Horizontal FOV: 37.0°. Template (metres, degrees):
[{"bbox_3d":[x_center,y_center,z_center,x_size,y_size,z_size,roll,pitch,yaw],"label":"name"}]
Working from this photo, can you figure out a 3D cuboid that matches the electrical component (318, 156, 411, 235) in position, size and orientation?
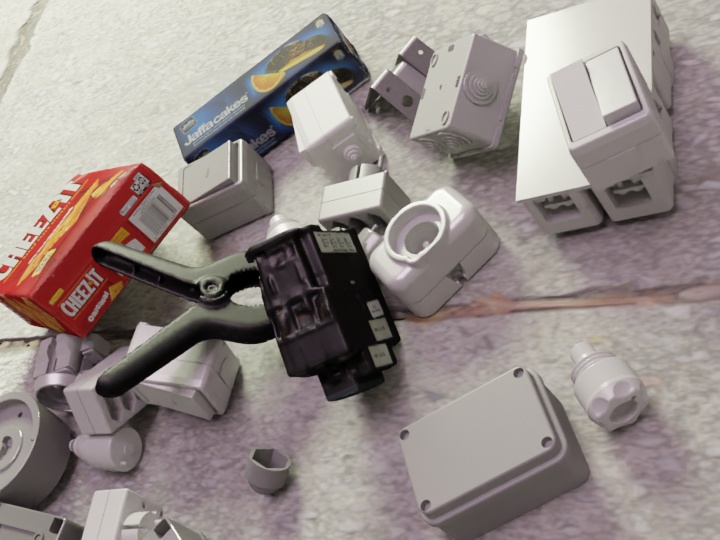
[{"bbox_3d":[0.007,-0.068,0.957,0.066,0.047,0.076,-11,54,30],"label":"electrical component"}]

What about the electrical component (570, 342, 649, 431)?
[{"bbox_3d":[0.167,0.076,0.741,0.043,0.043,0.062,-37,44,9],"label":"electrical component"}]

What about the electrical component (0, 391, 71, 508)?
[{"bbox_3d":[-0.322,0.176,1.015,0.108,0.060,0.108,-19,50,25],"label":"electrical component"}]

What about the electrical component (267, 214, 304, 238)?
[{"bbox_3d":[-0.066,-0.026,0.984,0.043,0.043,0.062,-38,43,8],"label":"electrical component"}]

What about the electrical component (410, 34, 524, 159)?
[{"bbox_3d":[0.088,-0.147,0.914,0.100,0.048,0.099,179,107,-70],"label":"electrical component"}]

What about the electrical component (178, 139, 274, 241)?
[{"bbox_3d":[-0.141,-0.078,1.062,0.096,0.061,0.061,-23,49,22],"label":"electrical component"}]

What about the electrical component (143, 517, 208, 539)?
[{"bbox_3d":[-0.148,0.268,0.826,0.108,0.056,0.109,-47,44,-1],"label":"electrical component"}]

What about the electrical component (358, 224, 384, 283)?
[{"bbox_3d":[0.000,0.000,0.919,0.078,0.040,0.040,-51,45,-5],"label":"electrical component"}]

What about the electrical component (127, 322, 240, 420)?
[{"bbox_3d":[-0.164,0.089,0.941,0.096,0.061,0.061,6,62,16],"label":"electrical component"}]

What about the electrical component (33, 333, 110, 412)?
[{"bbox_3d":[-0.283,0.100,1.043,0.078,0.058,0.057,-19,48,24],"label":"electrical component"}]

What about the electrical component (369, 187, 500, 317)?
[{"bbox_3d":[0.058,-0.017,0.874,0.095,0.059,0.053,-45,44,1],"label":"electrical component"}]

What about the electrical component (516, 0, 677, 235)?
[{"bbox_3d":[0.190,-0.125,0.854,0.105,0.060,0.186,-11,54,30],"label":"electrical component"}]

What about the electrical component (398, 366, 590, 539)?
[{"bbox_3d":[0.091,0.128,0.749,0.113,0.057,0.078,-31,46,15],"label":"electrical component"}]

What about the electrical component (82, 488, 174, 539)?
[{"bbox_3d":[-0.186,0.220,0.894,0.077,0.047,0.065,-11,54,30],"label":"electrical component"}]

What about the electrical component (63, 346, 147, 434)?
[{"bbox_3d":[-0.236,0.109,0.982,0.076,0.047,0.083,-7,21,33],"label":"electrical component"}]

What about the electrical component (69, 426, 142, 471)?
[{"bbox_3d":[-0.234,0.161,0.976,0.078,0.040,0.040,-3,58,35],"label":"electrical component"}]

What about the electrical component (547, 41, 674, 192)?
[{"bbox_3d":[0.175,-0.117,0.770,0.062,0.061,0.096,-24,48,20],"label":"electrical component"}]

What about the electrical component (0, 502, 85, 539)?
[{"bbox_3d":[-0.291,0.266,0.932,0.109,0.056,0.108,1,61,37],"label":"electrical component"}]

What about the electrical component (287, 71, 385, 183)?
[{"bbox_3d":[-0.025,-0.127,1.012,0.061,0.062,0.096,-34,46,12],"label":"electrical component"}]
